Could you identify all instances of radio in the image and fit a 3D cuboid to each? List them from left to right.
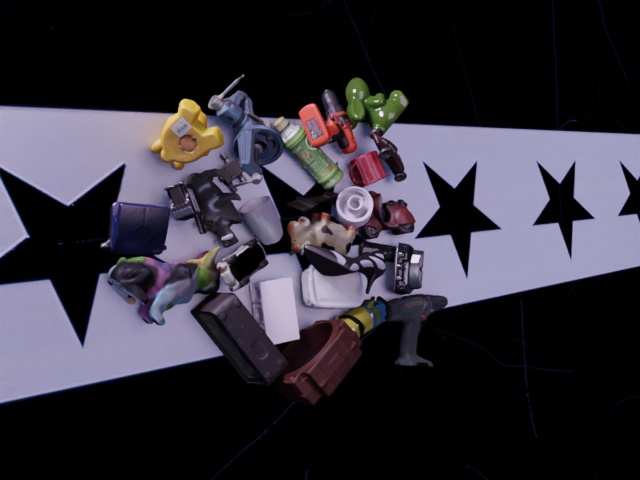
[{"bbox_3d":[-0.179,0.224,1.213,0.073,0.131,0.229,-45,108,-30],"label":"radio"}]

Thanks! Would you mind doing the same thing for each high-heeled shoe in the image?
[{"bbox_3d":[0.071,0.035,1.362,0.248,0.086,0.145,36,52,-26],"label":"high-heeled shoe"}]

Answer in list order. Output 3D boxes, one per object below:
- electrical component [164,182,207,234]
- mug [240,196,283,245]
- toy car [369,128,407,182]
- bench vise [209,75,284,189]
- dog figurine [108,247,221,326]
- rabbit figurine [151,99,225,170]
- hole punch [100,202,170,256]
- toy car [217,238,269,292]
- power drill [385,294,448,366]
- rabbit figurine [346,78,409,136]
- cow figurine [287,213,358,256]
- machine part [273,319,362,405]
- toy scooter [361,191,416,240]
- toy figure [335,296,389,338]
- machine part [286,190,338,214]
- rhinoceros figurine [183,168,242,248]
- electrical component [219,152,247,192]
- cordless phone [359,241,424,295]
[{"bbox_3d":[-0.289,-0.064,1.170,0.048,0.075,0.119,-19,93,5],"label":"electrical component"},{"bbox_3d":[-0.134,-0.048,1.316,0.109,0.081,0.107,-71,140,-62],"label":"mug"},{"bbox_3d":[0.194,-0.237,1.495,0.202,0.053,0.089,44,25,-57],"label":"toy car"},{"bbox_3d":[-0.167,-0.234,1.257,0.223,0.129,0.241,46,29,-46],"label":"bench vise"},{"bbox_3d":[-0.318,0.071,1.163,0.191,0.108,0.219,52,57,-14],"label":"dog figurine"},{"bbox_3d":[-0.292,-0.231,1.199,0.122,0.173,0.162,35,112,-24],"label":"rabbit figurine"},{"bbox_3d":[-0.384,-0.024,1.142,0.142,0.092,0.115,3,86,-36],"label":"hole punch"},{"bbox_3d":[-0.176,0.056,1.231,0.073,0.056,0.202,62,23,-9],"label":"toy car"},{"bbox_3d":[0.281,0.257,1.534,0.232,0.086,0.207,7,84,-30],"label":"power drill"},{"bbox_3d":[0.134,-0.373,1.518,0.170,0.121,0.159,40,70,-2],"label":"rabbit figurine"},{"bbox_3d":[-0.003,-0.004,1.384,0.195,0.086,0.127,22,76,-35],"label":"cow figurine"},{"bbox_3d":[-0.013,0.281,1.270,0.087,0.201,0.201,50,62,-13],"label":"machine part"},{"bbox_3d":[0.188,-0.076,1.521,0.184,0.075,0.135,-7,86,-28],"label":"toy scooter"},{"bbox_3d":[0.111,0.209,1.425,0.180,0.089,0.082,-23,89,-30],"label":"toy figure"},{"bbox_3d":[-0.015,-0.097,1.390,0.139,0.084,0.039,-19,115,-41],"label":"machine part"},{"bbox_3d":[-0.242,-0.074,1.245,0.112,0.073,0.190,-37,104,-32],"label":"rhinoceros figurine"},{"bbox_3d":[-0.219,-0.164,1.301,0.063,0.021,0.094,-45,108,-28],"label":"electrical component"},{"bbox_3d":[0.193,0.074,1.513,0.184,0.089,0.146,10,79,-20],"label":"cordless phone"}]
